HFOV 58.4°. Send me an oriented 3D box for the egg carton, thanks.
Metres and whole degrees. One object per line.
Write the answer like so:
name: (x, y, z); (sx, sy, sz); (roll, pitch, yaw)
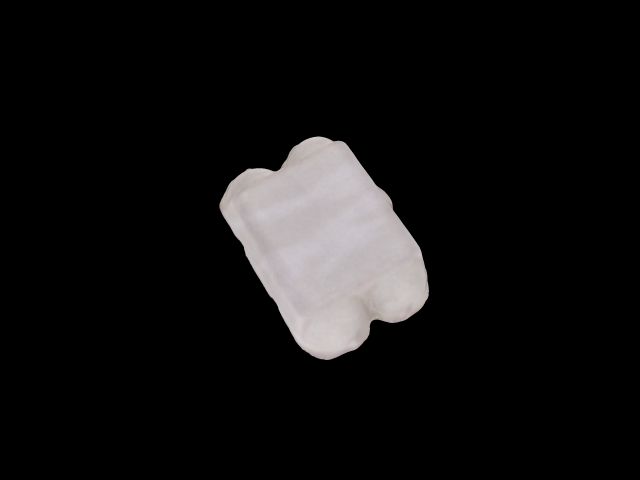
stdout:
egg carton: (0.004, 0.001, 0.400); (0.107, 0.069, 0.150); (-30, 70, -12)
